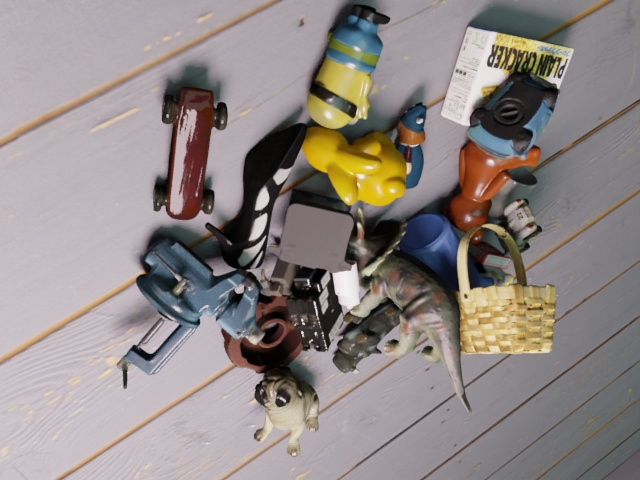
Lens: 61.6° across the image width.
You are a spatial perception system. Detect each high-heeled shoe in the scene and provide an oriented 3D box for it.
[{"bbox_3d":[-0.076,-0.058,0.858,0.248,0.086,0.145,-46,138,3],"label":"high-heeled shoe"}]

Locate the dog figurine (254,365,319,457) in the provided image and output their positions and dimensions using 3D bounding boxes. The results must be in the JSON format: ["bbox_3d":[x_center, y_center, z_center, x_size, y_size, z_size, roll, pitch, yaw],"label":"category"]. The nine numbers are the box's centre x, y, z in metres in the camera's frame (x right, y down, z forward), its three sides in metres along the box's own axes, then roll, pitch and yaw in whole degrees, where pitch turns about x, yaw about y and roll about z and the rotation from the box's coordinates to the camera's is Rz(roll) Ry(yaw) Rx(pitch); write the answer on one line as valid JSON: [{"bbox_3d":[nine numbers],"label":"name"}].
[{"bbox_3d":[-0.055,0.294,1.044,0.121,0.172,0.190,11,123,8],"label":"dog figurine"}]

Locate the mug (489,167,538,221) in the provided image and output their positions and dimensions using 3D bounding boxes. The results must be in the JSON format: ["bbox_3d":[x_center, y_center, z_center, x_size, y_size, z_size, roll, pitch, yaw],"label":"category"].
[{"bbox_3d":[0.397,-0.096,1.123,0.109,0.081,0.107,-8,136,-35],"label":"mug"}]

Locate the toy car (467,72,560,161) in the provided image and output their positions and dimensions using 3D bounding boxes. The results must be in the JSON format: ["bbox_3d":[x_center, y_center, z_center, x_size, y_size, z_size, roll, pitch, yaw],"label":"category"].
[{"bbox_3d":[0.330,-0.201,0.920,0.161,0.109,0.102,-52,156,-5],"label":"toy car"}]

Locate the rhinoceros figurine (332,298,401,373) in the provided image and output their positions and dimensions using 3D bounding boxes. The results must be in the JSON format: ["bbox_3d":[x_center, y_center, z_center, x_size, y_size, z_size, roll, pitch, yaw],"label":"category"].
[{"bbox_3d":[0.098,0.195,1.126,0.190,0.073,0.112,-46,141,-1],"label":"rhinoceros figurine"}]

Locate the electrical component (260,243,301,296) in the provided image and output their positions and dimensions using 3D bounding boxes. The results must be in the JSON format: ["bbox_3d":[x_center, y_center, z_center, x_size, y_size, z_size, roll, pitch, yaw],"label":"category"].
[{"bbox_3d":[-0.066,0.052,0.924,0.078,0.045,0.102,60,41,-59],"label":"electrical component"}]

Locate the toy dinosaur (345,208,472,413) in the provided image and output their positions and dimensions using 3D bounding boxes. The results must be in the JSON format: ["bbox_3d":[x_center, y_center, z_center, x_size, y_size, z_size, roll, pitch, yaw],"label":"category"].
[{"bbox_3d":[0.168,0.104,0.961,0.131,0.405,0.192,-31,156,-44],"label":"toy dinosaur"}]

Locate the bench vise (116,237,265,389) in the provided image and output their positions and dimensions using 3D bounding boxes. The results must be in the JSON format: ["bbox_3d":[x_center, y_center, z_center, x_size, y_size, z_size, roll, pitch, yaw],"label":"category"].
[{"bbox_3d":[-0.209,0.123,0.831,0.223,0.129,0.240,42,90,-17],"label":"bench vise"}]

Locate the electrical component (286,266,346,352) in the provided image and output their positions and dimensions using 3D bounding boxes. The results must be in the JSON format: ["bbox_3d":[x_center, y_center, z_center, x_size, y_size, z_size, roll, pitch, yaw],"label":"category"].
[{"bbox_3d":[-0.006,0.110,0.938,0.058,0.115,0.134,-4,112,22],"label":"electrical component"}]

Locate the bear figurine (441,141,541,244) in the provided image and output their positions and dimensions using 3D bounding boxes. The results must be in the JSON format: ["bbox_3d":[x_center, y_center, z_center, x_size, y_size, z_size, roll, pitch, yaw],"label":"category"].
[{"bbox_3d":[0.321,-0.102,1.042,0.132,0.120,0.195,-15,127,-27],"label":"bear figurine"}]

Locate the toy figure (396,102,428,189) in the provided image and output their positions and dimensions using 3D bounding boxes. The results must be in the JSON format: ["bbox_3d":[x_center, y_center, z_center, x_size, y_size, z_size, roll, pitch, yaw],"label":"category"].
[{"bbox_3d":[0.157,-0.165,0.939,0.058,0.064,0.154,-7,123,-11],"label":"toy figure"}]

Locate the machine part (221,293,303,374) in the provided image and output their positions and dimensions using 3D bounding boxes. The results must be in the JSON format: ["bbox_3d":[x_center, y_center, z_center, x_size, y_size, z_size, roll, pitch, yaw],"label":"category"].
[{"bbox_3d":[-0.094,0.163,0.994,0.179,0.056,0.179,-16,125,-24],"label":"machine part"}]

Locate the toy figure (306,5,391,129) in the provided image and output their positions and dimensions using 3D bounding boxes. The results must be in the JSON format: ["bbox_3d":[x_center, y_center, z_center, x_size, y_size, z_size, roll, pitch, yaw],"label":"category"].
[{"bbox_3d":[0.038,-0.255,0.801,0.089,0.082,0.180,8,119,-22],"label":"toy figure"}]

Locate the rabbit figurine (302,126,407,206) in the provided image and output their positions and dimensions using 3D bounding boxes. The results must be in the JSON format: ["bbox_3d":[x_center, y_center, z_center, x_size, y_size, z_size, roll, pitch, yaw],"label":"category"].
[{"bbox_3d":[0.046,-0.117,0.862,0.173,0.162,0.122,27,115,-22],"label":"rabbit figurine"}]

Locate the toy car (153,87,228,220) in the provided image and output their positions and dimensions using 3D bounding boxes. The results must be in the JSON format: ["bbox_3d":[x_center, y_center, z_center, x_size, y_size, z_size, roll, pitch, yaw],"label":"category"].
[{"bbox_3d":[-0.187,-0.119,0.765,0.089,0.053,0.202,2,121,-20],"label":"toy car"}]

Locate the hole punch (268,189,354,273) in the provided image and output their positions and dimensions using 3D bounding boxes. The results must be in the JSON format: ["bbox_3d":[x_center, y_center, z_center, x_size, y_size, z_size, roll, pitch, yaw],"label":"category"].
[{"bbox_3d":[-0.007,-0.018,0.888,0.142,0.092,0.115,12,116,-7],"label":"hole punch"}]

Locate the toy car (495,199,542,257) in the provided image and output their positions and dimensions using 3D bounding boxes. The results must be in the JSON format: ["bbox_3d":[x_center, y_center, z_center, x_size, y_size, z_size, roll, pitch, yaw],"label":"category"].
[{"bbox_3d":[0.391,-0.021,1.073,0.056,0.073,0.201,-20,161,4],"label":"toy car"}]

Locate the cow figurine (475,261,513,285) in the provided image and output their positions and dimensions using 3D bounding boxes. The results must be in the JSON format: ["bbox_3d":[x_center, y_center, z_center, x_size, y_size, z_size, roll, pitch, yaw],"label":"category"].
[{"bbox_3d":[0.363,0.122,1.230,0.068,0.098,0.167,-25,144,-38],"label":"cow figurine"}]
